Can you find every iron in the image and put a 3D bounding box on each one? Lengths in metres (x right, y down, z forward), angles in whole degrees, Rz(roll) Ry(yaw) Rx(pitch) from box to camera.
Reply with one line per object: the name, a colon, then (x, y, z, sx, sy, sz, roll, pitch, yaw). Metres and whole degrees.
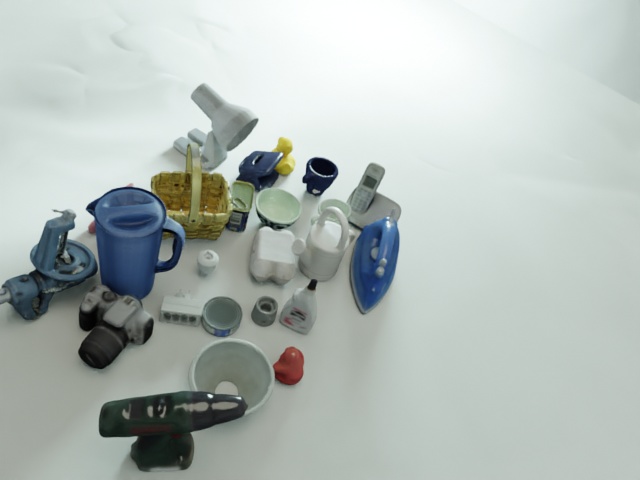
iron: (0.147, 0.045, 1.403, 0.118, 0.141, 0.258, 18, 46, -4)

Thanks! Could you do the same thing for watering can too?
watering can: (0.014, 0.006, 1.352, 0.100, 0.194, 0.173, 36, 48, 13)

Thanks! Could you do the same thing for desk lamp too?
desk lamp: (-0.273, -0.290, 1.494, 0.203, 0.213, 0.118, 34, 47, 11)

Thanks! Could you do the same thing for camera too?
camera: (-0.416, 0.170, 1.114, 0.143, 0.101, 0.137, 27, 46, 5)

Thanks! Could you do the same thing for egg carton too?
egg carton: (-0.111, 0.036, 1.366, 0.107, 0.069, 0.150, 9, 48, -12)

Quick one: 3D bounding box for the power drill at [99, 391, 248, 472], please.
power drill: (-0.251, 0.319, 0.969, 0.230, 0.208, 0.075, 4, 49, -17)

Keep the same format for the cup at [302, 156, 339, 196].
cup: (-0.012, -0.161, 1.559, 0.091, 0.095, 0.118, 42, 50, 18)

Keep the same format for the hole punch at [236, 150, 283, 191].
hole punch: (-0.162, -0.196, 1.537, 0.101, 0.091, 0.109, 26, 46, 3)

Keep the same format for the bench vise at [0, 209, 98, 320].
bench vise: (-0.517, 0.050, 1.101, 0.121, 0.219, 0.207, 25, 46, 3)

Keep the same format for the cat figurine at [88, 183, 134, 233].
cat figurine: (-0.460, -0.071, 1.298, 0.067, 0.117, 0.128, 37, 48, 14)

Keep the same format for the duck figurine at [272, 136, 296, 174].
duck figurine: (-0.100, -0.243, 1.605, 0.078, 0.086, 0.104, -1, 51, -21)

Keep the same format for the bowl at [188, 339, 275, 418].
bowl: (-0.176, 0.282, 1.122, 0.167, 0.074, 0.167, 10, 47, -11)

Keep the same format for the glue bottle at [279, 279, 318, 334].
glue bottle: (-0.034, 0.136, 1.234, 0.078, 0.173, 0.037, 23, 46, 1)

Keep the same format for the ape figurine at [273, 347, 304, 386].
ape figurine: (-0.062, 0.252, 1.179, 0.078, 0.092, 0.076, -11, 55, -28)

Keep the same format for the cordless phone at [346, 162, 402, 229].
cordless phone: (0.153, -0.109, 1.511, 0.147, 0.185, 0.094, 26, 46, 3)
